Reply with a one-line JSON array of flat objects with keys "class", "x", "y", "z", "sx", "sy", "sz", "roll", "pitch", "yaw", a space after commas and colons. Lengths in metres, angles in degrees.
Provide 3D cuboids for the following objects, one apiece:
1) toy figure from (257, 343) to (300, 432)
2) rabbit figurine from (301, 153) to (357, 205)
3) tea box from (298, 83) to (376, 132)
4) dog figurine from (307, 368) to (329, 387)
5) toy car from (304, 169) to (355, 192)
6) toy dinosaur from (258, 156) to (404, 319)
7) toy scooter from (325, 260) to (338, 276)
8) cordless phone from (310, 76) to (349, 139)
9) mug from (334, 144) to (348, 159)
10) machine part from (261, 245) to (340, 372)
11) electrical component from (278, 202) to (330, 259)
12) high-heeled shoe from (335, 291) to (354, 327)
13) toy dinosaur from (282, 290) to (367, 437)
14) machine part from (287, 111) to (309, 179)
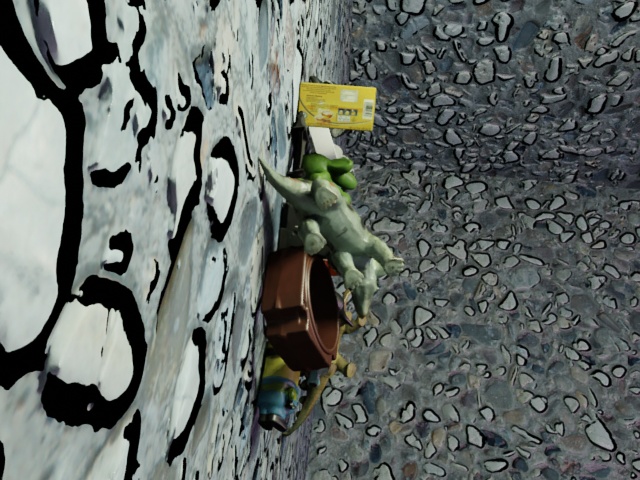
[{"class": "toy figure", "x": -0.076, "y": 0.269, "z": 1.034, "sx": 0.089, "sy": 0.082, "sz": 0.180, "roll": 90, "pitch": 9, "yaw": -49}, {"class": "rabbit figurine", "x": 0.003, "y": -0.144, "z": 1.252, "sx": 0.121, "sy": 0.159, "sz": 0.170, "roll": 73, "pitch": 6, "yaw": -55}, {"class": "tea box", "x": 0.038, "y": -0.297, "z": 1.204, "sx": 0.068, "sy": 0.170, "sz": 0.098, "roll": -59, "pitch": 156, "yaw": -76}, {"class": "dog figurine", "x": -0.030, "y": 0.254, "z": 1.404, "sx": 0.219, "sy": 0.108, "sz": 0.191, "roll": -86, "pitch": -164, "yaw": -48}, {"class": "toy car", "x": 0.011, "y": -0.154, "z": 1.433, "sx": 0.103, "sy": 0.161, "sz": 0.109, "roll": 52, "pitch": 5, "yaw": 9}, {"class": "toy dinosaur", "x": 0.022, "y": -0.027, "z": 0.966, "sx": 0.404, "sy": 0.131, "sz": 0.192, "roll": 53, "pitch": 1, "yaw": -25}, {"class": "toy scooter", "x": 0.021, "y": 0.076, "z": 1.724, "sx": 0.183, "sy": 0.135, "sz": 0.075, "roll": 78, "pitch": 19, "yaw": -72}, {"class": "cordless phone", "x": 0.027, "y": -0.355, "z": 1.411, "sx": 0.146, "sy": 0.089, "sz": 0.184, "roll": 67, "pitch": 12, "yaw": 6}, {"class": "mug", "x": 0.027, "y": -0.229, "z": 1.640, "sx": 0.080, "sy": 0.110, "sz": 0.107, "roll": 98, "pitch": 12, "yaw": -70}, {"class": "machine part", "x": -0.029, "y": 0.124, "z": 0.999, "sx": 0.200, "sy": 0.087, "sz": 0.201, "roll": 64, "pitch": 23, "yaw": -44}, {"class": "electrical component", "x": -0.025, "y": -0.009, "z": 1.104, "sx": 0.058, "sy": 0.115, "sz": 0.134, "roll": -34, "pitch": 128, "yaw": -81}, {"class": "high-heeled shoe", "x": -0.001, "y": 0.146, "z": 1.343, "sx": 0.086, "sy": 0.145, "sz": 0.249, "roll": -48, "pitch": -155, "yaw": -11}, {"class": "toy dinosaur", "x": 0.007, "y": 0.333, "z": 1.506, "sx": 0.199, "sy": 0.105, "sz": 0.471, "roll": -2, "pitch": -118, "yaw": 55}, {"class": "machine part", "x": -0.044, "y": -0.195, "z": 1.137, "sx": 0.084, "sy": 0.039, "sz": 0.139, "roll": 98, "pitch": -3, "yaw": -70}]
